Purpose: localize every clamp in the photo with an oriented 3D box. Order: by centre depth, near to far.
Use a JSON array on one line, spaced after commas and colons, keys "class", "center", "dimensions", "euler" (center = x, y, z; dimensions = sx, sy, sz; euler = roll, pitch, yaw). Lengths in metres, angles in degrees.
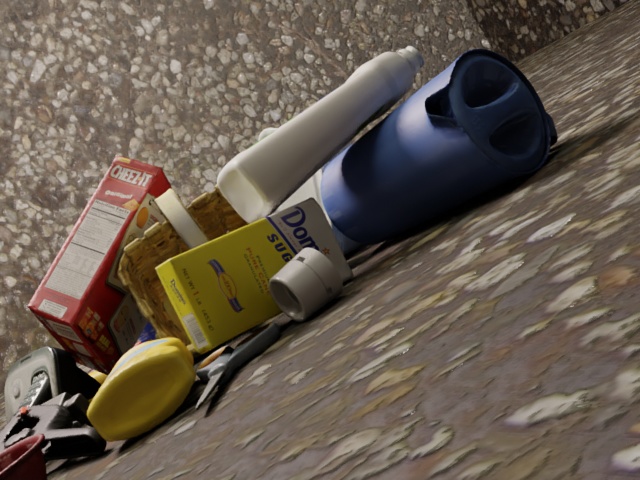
[{"class": "clamp", "center": [-0.270, 0.197, 1.012], "dimensions": [0.164, 0.036, 0.210], "euler": [-29, 15, 0]}]

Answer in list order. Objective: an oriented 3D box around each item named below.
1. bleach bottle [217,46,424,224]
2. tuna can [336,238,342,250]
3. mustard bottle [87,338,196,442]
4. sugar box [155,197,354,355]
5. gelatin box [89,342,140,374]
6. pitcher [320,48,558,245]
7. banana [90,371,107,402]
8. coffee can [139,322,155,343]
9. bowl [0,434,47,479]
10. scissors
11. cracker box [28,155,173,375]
[{"class": "bleach bottle", "center": [0.011, -0.120, 1.116], "dimensions": [0.250, 0.068, 0.103], "euler": [-40, 1, -21]}, {"class": "tuna can", "center": [-0.008, 0.001, 1.184], "dimensions": [0.033, 0.086, 0.086], "euler": [-31, 4, -11]}, {"class": "mustard bottle", "center": [-0.162, 0.131, 0.990], "dimensions": [0.096, 0.058, 0.192], "euler": [-38, 5, -5]}, {"class": "sugar box", "center": [-0.059, 0.031, 1.027], "dimensions": [0.175, 0.093, 0.048], "euler": [-26, 0, -30]}, {"class": "gelatin box", "center": [-0.279, 0.175, 1.446], "dimensions": [0.089, 0.030, 0.073], "euler": [-29, 5, 27]}, {"class": "pitcher", "center": [0.118, -0.083, 1.114], "dimensions": [0.243, 0.149, 0.144], "euler": [-31, 19, 48]}, {"class": "banana", "center": [-0.332, 0.209, 1.396], "dimensions": [0.198, 0.037, 0.069], "euler": [-29, 7, 30]}, {"class": "coffee can", "center": [-0.215, 0.075, 1.413], "dimensions": [0.103, 0.140, 0.103], "euler": [-31, 4, 2]}, {"class": "bowl", "center": [-0.265, 0.214, 0.806], "dimensions": [0.162, 0.055, 0.162], "euler": [-31, 5, 3]}, {"class": "scissors", "center": [-0.071, 0.106, 0.929], "dimensions": [0.096, 0.016, 0.202], "euler": [-32, 5, -7]}, {"class": "cracker box", "center": [-0.241, 0.033, 1.258], "dimensions": [0.164, 0.072, 0.213], "euler": [73, -141, -61]}]
